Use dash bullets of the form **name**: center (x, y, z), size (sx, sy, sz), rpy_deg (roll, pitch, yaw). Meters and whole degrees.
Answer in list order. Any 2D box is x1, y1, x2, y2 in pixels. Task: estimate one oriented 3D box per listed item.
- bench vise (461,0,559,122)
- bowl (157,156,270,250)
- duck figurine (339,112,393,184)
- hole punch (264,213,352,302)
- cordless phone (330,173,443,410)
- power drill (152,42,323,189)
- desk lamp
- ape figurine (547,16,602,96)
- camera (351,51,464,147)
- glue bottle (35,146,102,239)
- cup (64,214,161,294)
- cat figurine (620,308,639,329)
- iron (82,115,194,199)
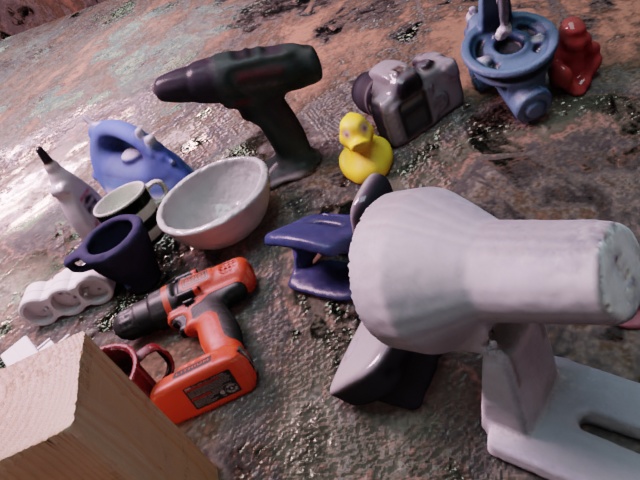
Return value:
- **bench vise**: center (0.224, -0.284, 0.761), size (0.121, 0.220, 0.206), rpy_deg (-32, 38, -7)
- **bowl**: center (-0.136, -0.040, 0.797), size (0.167, 0.075, 0.167), rpy_deg (-16, 38, 13)
- **duck figurine**: center (0.055, -0.138, 0.796), size (0.077, 0.086, 0.104), rpy_deg (-19, 38, 9)
- **hole punch**: center (0.006, 0.002, 0.652), size (0.108, 0.091, 0.101), rpy_deg (8, 49, 37)
- **cordless phone**: center (0.045, 0.047, 0.499), size (0.093, 0.185, 0.148), rpy_deg (2, 45, 31)
- **power drill**: center (-0.093, -0.179, 0.827), size (0.229, 0.209, 0.075), rpy_deg (-21, 38, 6)
- **desk lamp**: center (0.140, 0.063, 0.402), size (0.202, 0.214, 0.118), rpy_deg (13, 52, 39)
- **ape figurine**: center (0.337, -0.251, 0.763), size (0.078, 0.092, 0.076), rpy_deg (-24, 37, 2)
- **camera**: center (0.116, -0.228, 0.855), size (0.143, 0.101, 0.136), rpy_deg (-36, 38, -13)
- **glue bottle**: center (-0.391, -0.075, 0.903), size (0.037, 0.173, 0.078), rpy_deg (-16, 38, 12)
- **cup**: center (-0.270, 0.033, 0.771), size (0.117, 0.095, 0.091), rpy_deg (-25, 37, 1)
- **cat figurine**: center (0.294, 0.004, 0.464), size (0.127, 0.118, 0.067), rpy_deg (-14, 39, 15)
- **iron**: center (-0.305, -0.145, 0.964), size (0.257, 0.142, 0.119), rpy_deg (14, 52, 40)
